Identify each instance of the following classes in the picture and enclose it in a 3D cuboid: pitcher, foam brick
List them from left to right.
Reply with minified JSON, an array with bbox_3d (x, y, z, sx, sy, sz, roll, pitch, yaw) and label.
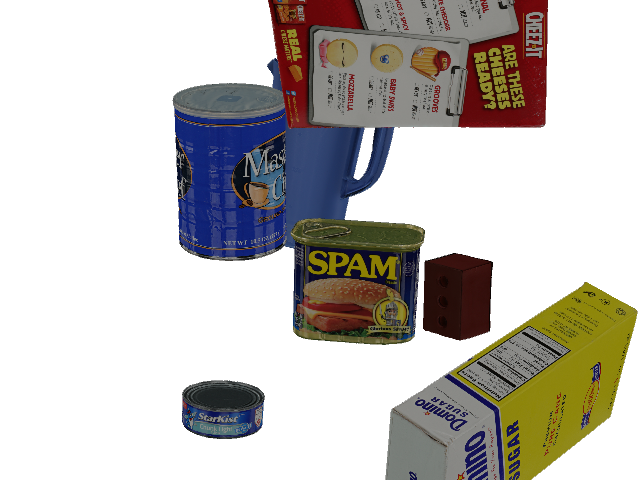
[{"bbox_3d":[-0.001,-0.112,1.381,0.144,0.243,0.149,2,23,-17],"label":"pitcher"},{"bbox_3d":[0.142,0.058,1.109,0.051,0.078,0.053,-15,20,-42],"label":"foam brick"}]

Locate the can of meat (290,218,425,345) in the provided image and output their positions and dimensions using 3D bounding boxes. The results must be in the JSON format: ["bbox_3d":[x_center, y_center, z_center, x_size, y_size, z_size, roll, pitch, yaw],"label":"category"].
[{"bbox_3d":[0.028,0.032,0.831,0.102,0.084,0.057,4,18,7],"label":"can of meat"}]

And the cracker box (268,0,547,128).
[{"bbox_3d":[0.071,-0.174,0.849,0.214,0.164,0.072,0,39,11],"label":"cracker box"}]

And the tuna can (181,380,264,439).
[{"bbox_3d":[-0.102,0.176,1.112,0.086,0.034,0.086,3,12,-1],"label":"tuna can"}]

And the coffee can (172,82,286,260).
[{"bbox_3d":[-0.082,-0.065,0.986,0.103,0.140,0.103,0,22,0],"label":"coffee can"}]

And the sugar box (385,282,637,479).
[{"bbox_3d":[0.113,0.102,0.626,0.048,0.093,0.175,30,44,35],"label":"sugar box"}]
